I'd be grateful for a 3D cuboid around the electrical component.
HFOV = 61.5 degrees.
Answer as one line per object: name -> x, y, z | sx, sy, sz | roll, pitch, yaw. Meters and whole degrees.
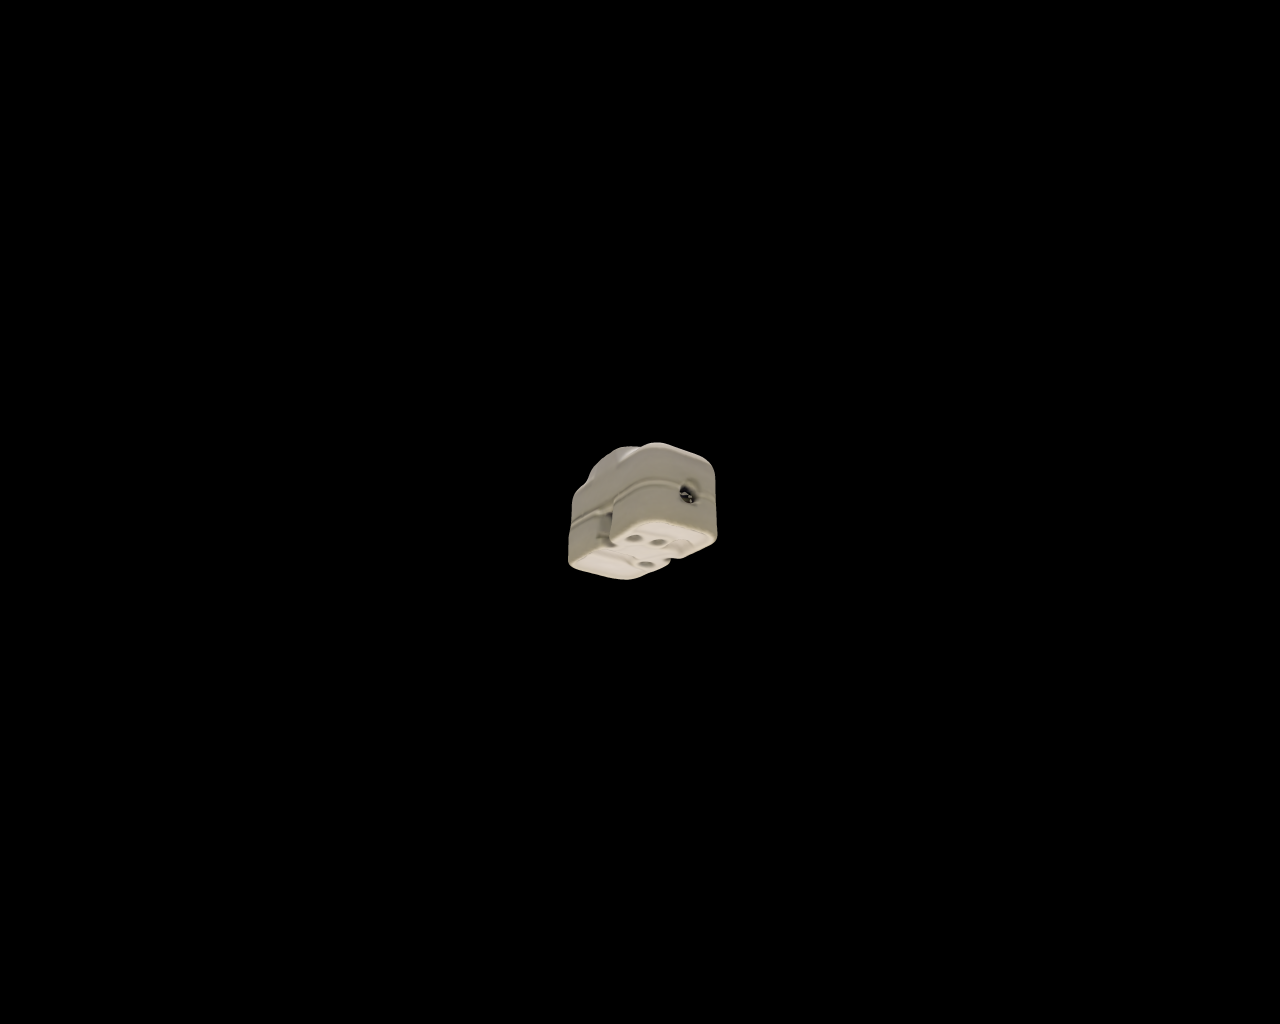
electrical component -> 0.001, -0.003, 0.650 | 0.054, 0.059, 0.095 | 17, -29, -32
